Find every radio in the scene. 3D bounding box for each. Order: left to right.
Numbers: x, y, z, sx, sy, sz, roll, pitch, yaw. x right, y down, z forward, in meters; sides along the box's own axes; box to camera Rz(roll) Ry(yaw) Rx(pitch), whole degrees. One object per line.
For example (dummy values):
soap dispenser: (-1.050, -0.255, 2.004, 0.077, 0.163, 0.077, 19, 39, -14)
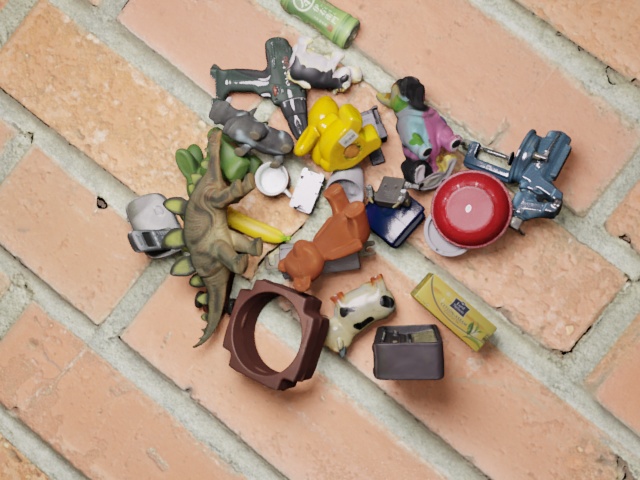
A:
radio: (0.174, 0.218, 1.070, 0.131, 0.229, 0.073, -3, 88, 9)

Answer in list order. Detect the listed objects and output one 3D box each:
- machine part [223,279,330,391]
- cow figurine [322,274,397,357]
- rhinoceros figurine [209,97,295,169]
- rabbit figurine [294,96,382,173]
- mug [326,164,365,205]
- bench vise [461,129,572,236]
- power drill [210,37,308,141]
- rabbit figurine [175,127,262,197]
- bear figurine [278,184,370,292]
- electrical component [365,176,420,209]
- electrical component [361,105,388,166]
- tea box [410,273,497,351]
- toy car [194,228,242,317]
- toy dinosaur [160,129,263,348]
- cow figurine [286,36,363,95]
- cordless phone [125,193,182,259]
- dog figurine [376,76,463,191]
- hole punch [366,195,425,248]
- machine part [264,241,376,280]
machine part: (-0.092, 0.195, 1.128, 0.201, 0.087, 0.201, 17, 88, 30)
cow figurine: (0.072, 0.166, 1.153, 0.195, 0.085, 0.127, -28, 80, 3)
rhinoceros figurine: (-0.138, -0.227, 1.114, 0.190, 0.073, 0.112, 24, 46, -21)
rabbit figurine: (0.026, -0.225, 1.129, 0.162, 0.122, 0.173, -47, 51, 25)
mug: (0.060, -0.112, 1.152, 0.081, 0.107, 0.109, 2, 128, 11)
bench vise: (0.398, -0.141, 1.121, 0.241, 0.129, 0.223, 27, 101, 25)
power drill: (-0.134, -0.321, 1.182, 0.207, 0.086, 0.232, -5, 90, 9)
rabbit figurine: (-0.240, -0.148, 1.169, 0.159, 0.121, 0.170, 40, 107, -2)
bear figurine: (-0.001, 0.000, 1.072, 0.196, 0.131, 0.120, -31, 42, -9)
electrical component: (0.145, -0.097, 1.105, 0.102, 0.045, 0.078, 19, 76, 33)
electrical component: (0.109, -0.224, 1.176, 0.075, 0.048, 0.119, -15, 86, 5)
tea box: (0.277, 0.148, 1.128, 0.170, 0.098, 0.068, 42, 92, 6)
toy car: (-0.217, 0.073, 1.192, 0.089, 0.053, 0.202, 14, 91, 8)
toy dinosaur: (-0.223, 0.010, 1.110, 0.199, 0.105, 0.470, 4, 100, 23)
cow figurine: (0.012, -0.356, 1.151, 0.167, 0.068, 0.098, 19, 79, -21)
cordless phone: (-0.374, -0.029, 1.141, 0.089, 0.184, 0.146, -26, 87, 8)
dog figurine: (0.200, -0.235, 1.144, 0.108, 0.191, 0.219, -18, 57, -13)
hole punch: (0.154, -0.054, 1.149, 0.116, 0.092, 0.142, 41, 95, 8)
machine part: (0.000, 0.037, 1.162, 0.243, 0.079, 0.079, -9, 88, 3)
